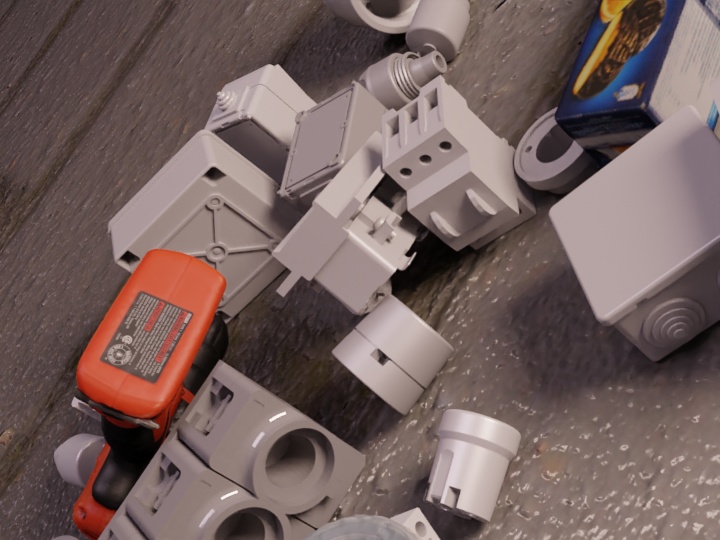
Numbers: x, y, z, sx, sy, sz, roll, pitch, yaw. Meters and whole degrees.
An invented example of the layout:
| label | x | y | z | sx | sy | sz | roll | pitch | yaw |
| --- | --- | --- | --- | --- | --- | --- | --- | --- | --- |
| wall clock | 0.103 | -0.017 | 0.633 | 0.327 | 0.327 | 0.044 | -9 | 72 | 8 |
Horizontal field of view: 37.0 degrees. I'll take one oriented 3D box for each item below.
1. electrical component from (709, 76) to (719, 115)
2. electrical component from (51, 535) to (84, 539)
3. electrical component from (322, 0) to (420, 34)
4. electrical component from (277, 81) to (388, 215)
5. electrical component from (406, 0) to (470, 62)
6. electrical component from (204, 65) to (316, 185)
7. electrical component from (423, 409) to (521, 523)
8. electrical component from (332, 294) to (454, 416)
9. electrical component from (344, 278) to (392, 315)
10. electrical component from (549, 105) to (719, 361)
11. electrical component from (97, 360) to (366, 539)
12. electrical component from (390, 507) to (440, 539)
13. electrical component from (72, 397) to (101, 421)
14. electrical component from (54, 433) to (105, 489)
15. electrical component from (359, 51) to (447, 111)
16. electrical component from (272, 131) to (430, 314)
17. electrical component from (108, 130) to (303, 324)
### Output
| label | x | y | z | sx | sy | sz | roll | pitch | yaw |
| --- | --- | --- | --- | --- | --- | --- | --- | --- | --- |
| electrical component | 0.201 | -0.044 | 0.450 | 0.057 | 0.078 | 0.113 | -34 | 36 | 31 |
| electrical component | -0.196 | 0.225 | 0.697 | 0.108 | 0.060 | 0.108 | -32 | 38 | 28 |
| electrical component | 0.025 | -0.235 | 0.832 | 0.108 | 0.108 | 0.060 | -51 | 38 | 1 |
| electrical component | -0.011 | -0.071 | 0.754 | 0.062 | 0.061 | 0.096 | -24 | 42 | 37 |
| electrical component | 0.062 | -0.190 | 0.798 | 0.040 | 0.040 | 0.078 | -7 | 53 | 48 |
| electrical component | -0.073 | -0.116 | 0.842 | 0.062 | 0.096 | 0.061 | -14 | 48 | 44 |
| electrical component | 0.054 | 0.097 | 0.532 | 0.040 | 0.040 | 0.046 | -2 | 63 | 50 |
| electrical component | 0.020 | 0.047 | 0.609 | 0.047 | 0.055 | 0.055 | -49 | 32 | -2 |
| electrical component | 0.000 | 0.000 | 0.697 | 0.035 | 0.035 | 0.061 | -40 | 32 | 18 |
| electrical component | 0.149 | -0.016 | 0.514 | 0.100 | 0.048 | 0.099 | -39 | 35 | 20 |
| electrical component | -0.077 | 0.142 | 0.602 | 0.150 | 0.089 | 0.062 | -56 | 33 | -7 |
| electrical component | 0.009 | 0.150 | 0.524 | 0.055 | 0.048 | 0.066 | -32 | 3 | 40 |
| electrical component | -0.164 | 0.075 | 0.806 | 0.050 | 0.056 | 0.089 | -2 | 58 | 51 |
| electrical component | -0.209 | 0.143 | 0.812 | 0.078 | 0.040 | 0.040 | -3 | 57 | 51 |
| electrical component | 0.034 | -0.138 | 0.781 | 0.062 | 0.043 | 0.043 | -23 | 42 | 35 |
| electrical component | 0.004 | -0.029 | 0.644 | 0.078 | 0.063 | 0.121 | -49 | 4 | 31 |
| electrical component | -0.109 | -0.029 | 0.792 | 0.109 | 0.109 | 0.056 | -42 | 36 | 15 |
